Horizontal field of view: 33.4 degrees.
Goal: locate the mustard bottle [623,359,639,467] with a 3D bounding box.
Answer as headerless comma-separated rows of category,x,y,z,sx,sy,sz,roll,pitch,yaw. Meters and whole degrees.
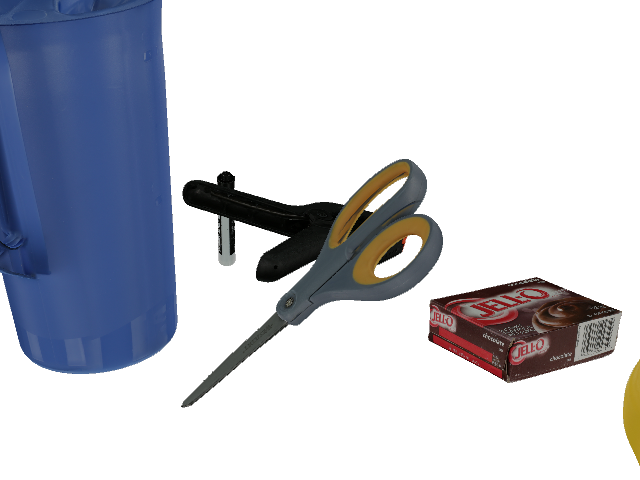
mustard bottle,0.201,0.098,0.529,0.096,0.058,0.191,4,39,10

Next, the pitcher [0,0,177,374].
pitcher,-0.163,-0.037,0.680,0.149,0.243,0.145,-10,24,-15

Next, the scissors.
scissors,-0.002,0.041,0.606,0.016,0.202,0.096,37,4,-34

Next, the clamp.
clamp,-0.003,-0.003,0.950,0.209,0.036,0.165,6,25,-27

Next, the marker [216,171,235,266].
marker,-0.100,-0.023,1.135,0.020,0.121,0.020,2,41,-2

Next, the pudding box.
pudding box,0.150,0.064,0.791,0.113,0.039,0.090,-7,20,-33
